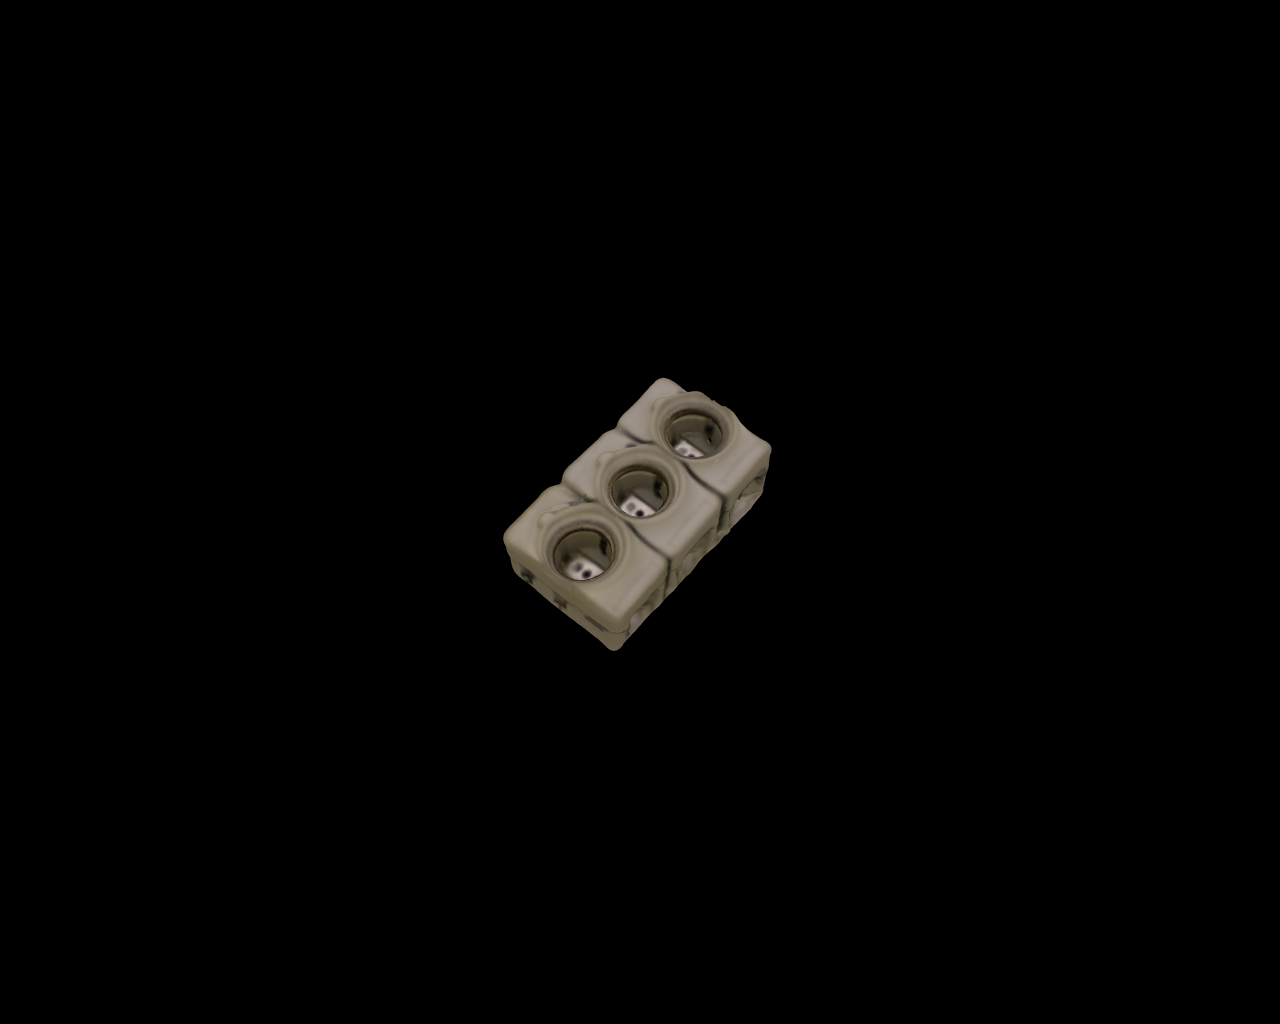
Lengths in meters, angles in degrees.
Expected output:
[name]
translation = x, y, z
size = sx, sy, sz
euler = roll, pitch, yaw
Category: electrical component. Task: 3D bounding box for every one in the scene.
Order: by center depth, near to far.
[electrical component]
translation = 0.001, -0.003, 0.650
size = 0.089, 0.150, 0.061
euler = 36, -24, 18
